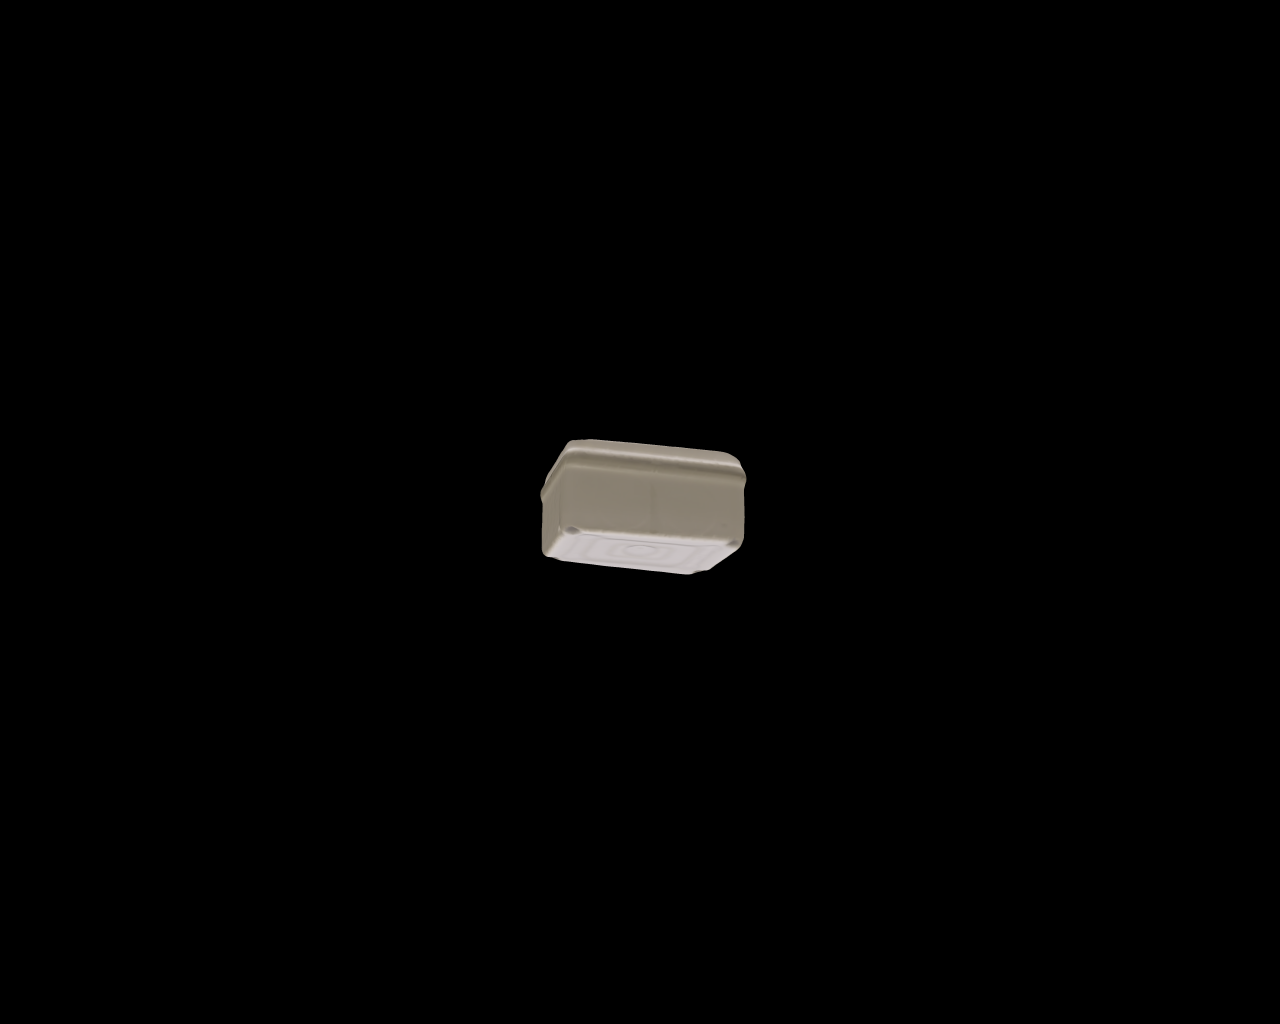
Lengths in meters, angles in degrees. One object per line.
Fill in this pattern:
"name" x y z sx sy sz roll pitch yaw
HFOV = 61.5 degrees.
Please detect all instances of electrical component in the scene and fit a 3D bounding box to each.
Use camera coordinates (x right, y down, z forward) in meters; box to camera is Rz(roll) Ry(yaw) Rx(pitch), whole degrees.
"electrical component" 0.001 -0.003 0.650 0.113 0.057 0.078 6 -19 -16
